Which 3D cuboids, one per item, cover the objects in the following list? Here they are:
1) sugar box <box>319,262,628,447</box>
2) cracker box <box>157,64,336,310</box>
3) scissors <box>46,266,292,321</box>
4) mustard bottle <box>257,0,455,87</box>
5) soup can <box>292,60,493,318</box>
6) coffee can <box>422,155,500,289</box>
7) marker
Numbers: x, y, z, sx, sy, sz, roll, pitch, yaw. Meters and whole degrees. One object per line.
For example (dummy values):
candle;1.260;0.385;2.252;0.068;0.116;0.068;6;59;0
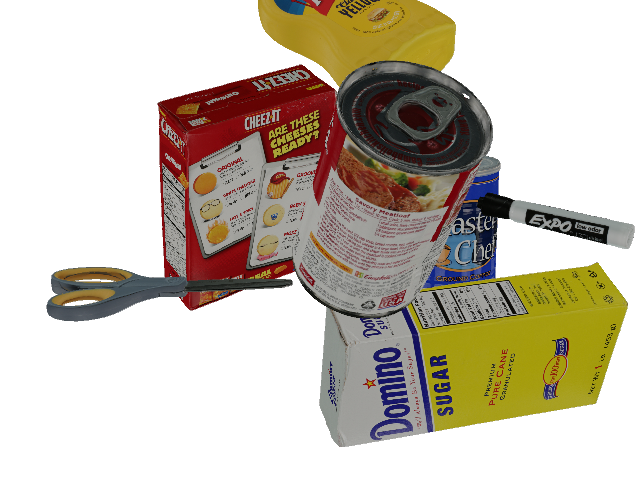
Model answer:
sugar box;0.090;0.070;0.650;0.176;0.093;0.048;-9;41;-14
cracker box;-0.075;-0.053;1.062;0.163;0.214;0.072;-20;43;-28
scissors;-0.132;0.045;0.863;0.202;0.016;0.096;3;22;14
mustard bottle;0.008;-0.181;0.840;0.096;0.058;0.192;-37;57;-23
soup can;0.029;-0.020;0.482;0.068;0.068;0.102;0;-40;-16
coffee can;0.122;-0.009;1.043;0.103;0.140;0.103;-1;15;0
marker;0.177;-0.016;0.813;0.121;0.020;0.020;15;7;28
